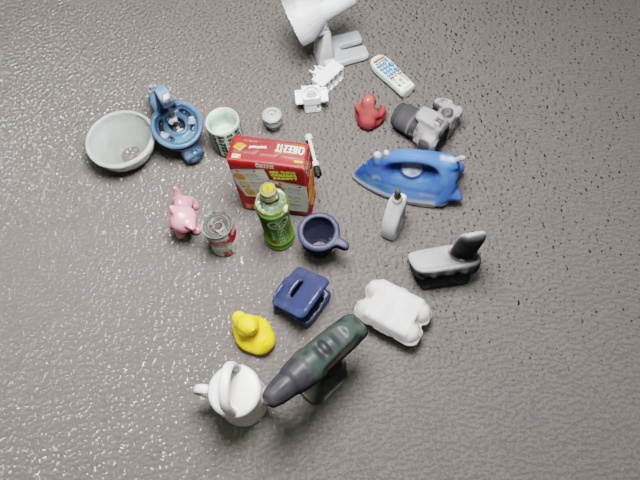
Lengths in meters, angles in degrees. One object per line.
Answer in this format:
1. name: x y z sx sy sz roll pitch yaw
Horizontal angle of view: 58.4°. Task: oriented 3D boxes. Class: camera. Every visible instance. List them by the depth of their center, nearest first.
1. camera: 0.249 -0.289 1.367 0.136 0.101 0.143 34 71 17

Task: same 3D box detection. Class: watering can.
1. watering can: -0.149 0.283 1.069 0.173 0.194 0.101 -17 65 -5

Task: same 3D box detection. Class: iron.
1. iron: 0.199 -0.162 1.288 0.258 0.141 0.118 7 66 6

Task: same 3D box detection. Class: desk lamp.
1. desk lamp: 0.014 -0.537 1.430 0.203 0.214 0.118 -17 65 -5

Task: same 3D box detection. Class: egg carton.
1. egg carton: 0.152 0.149 1.187 0.150 0.069 0.107 26 69 14

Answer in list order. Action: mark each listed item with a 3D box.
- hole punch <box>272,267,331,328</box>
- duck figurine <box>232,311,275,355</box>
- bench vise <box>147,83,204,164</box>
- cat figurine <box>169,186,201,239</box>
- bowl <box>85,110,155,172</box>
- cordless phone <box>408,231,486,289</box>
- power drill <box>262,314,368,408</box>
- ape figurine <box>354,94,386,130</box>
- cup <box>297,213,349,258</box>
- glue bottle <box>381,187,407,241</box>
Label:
1. hole punch: -0.042 0.115 1.199 0.101 0.091 0.109 30 70 15
2. duck figurine: -0.140 0.185 1.174 0.104 0.086 0.077 39 73 18
3. bench vise: -0.364 -0.298 1.333 0.207 0.220 0.122 35 72 17
4. cat figurine: -0.307 -0.061 1.278 0.067 0.118 0.127 -15 65 -4
5. bowl: -0.472 -0.227 1.385 0.167 0.075 0.167 -1 65 2
6. cordless phone: 0.261 0.025 1.175 0.147 0.185 0.094 -12 65 -3
7. power drill: -0.005 0.242 1.074 0.230 0.208 0.075 -42 70 -15
8. ape figurine: 0.120 -0.319 1.392 0.077 0.092 0.076 25 69 14
9. cup: 0.011 0.004 1.246 0.117 0.095 0.092 24 69 13
10. glue bottle: 0.162 -0.067 1.229 0.037 0.173 0.078 22 68 13
